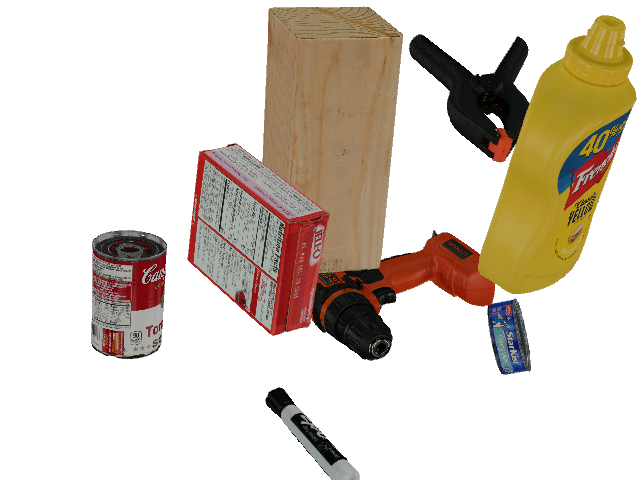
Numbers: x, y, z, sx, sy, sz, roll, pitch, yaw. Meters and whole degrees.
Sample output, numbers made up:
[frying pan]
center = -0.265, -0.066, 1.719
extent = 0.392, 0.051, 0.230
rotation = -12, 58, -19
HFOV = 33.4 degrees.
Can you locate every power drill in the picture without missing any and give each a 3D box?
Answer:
[power drill]
center = 0.081, 0.053, 1.091
extent = 0.187, 0.057, 0.185
rotation = -12, 27, -21

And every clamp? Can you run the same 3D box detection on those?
[clamp]
center = 0.146, -0.144, 1.022
extent = 0.120, 0.039, 0.171
rotation = 2, 44, 2

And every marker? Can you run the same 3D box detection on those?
[marker]
center = -0.009, 0.152, 0.830
extent = 0.020, 0.020, 0.121
rotation = 0, 26, -34

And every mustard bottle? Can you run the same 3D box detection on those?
[mustard bottle]
center = 0.162, -0.059, 0.702
extent = 0.058, 0.192, 0.096
rotation = 36, 46, 29

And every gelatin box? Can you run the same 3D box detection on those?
[gelatin box]
center = -0.036, -0.001, 0.590
extent = 0.030, 0.073, 0.089
rotation = -16, 39, -37

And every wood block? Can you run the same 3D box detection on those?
[wood block]
center = 0.005, -0.084, 0.899
extent = 0.090, 0.206, 0.091
rotation = -4, 28, -16

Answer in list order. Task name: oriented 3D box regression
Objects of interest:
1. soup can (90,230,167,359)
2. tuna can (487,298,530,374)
[soup can]
center = -0.179, 0.050, 0.988
extent = 0.068, 0.102, 0.068
rotation = 5, 21, -2
[tuna can]
center = 0.220, 0.113, 1.246
extent = 0.034, 0.086, 0.086
rotation = -12, -3, 15
